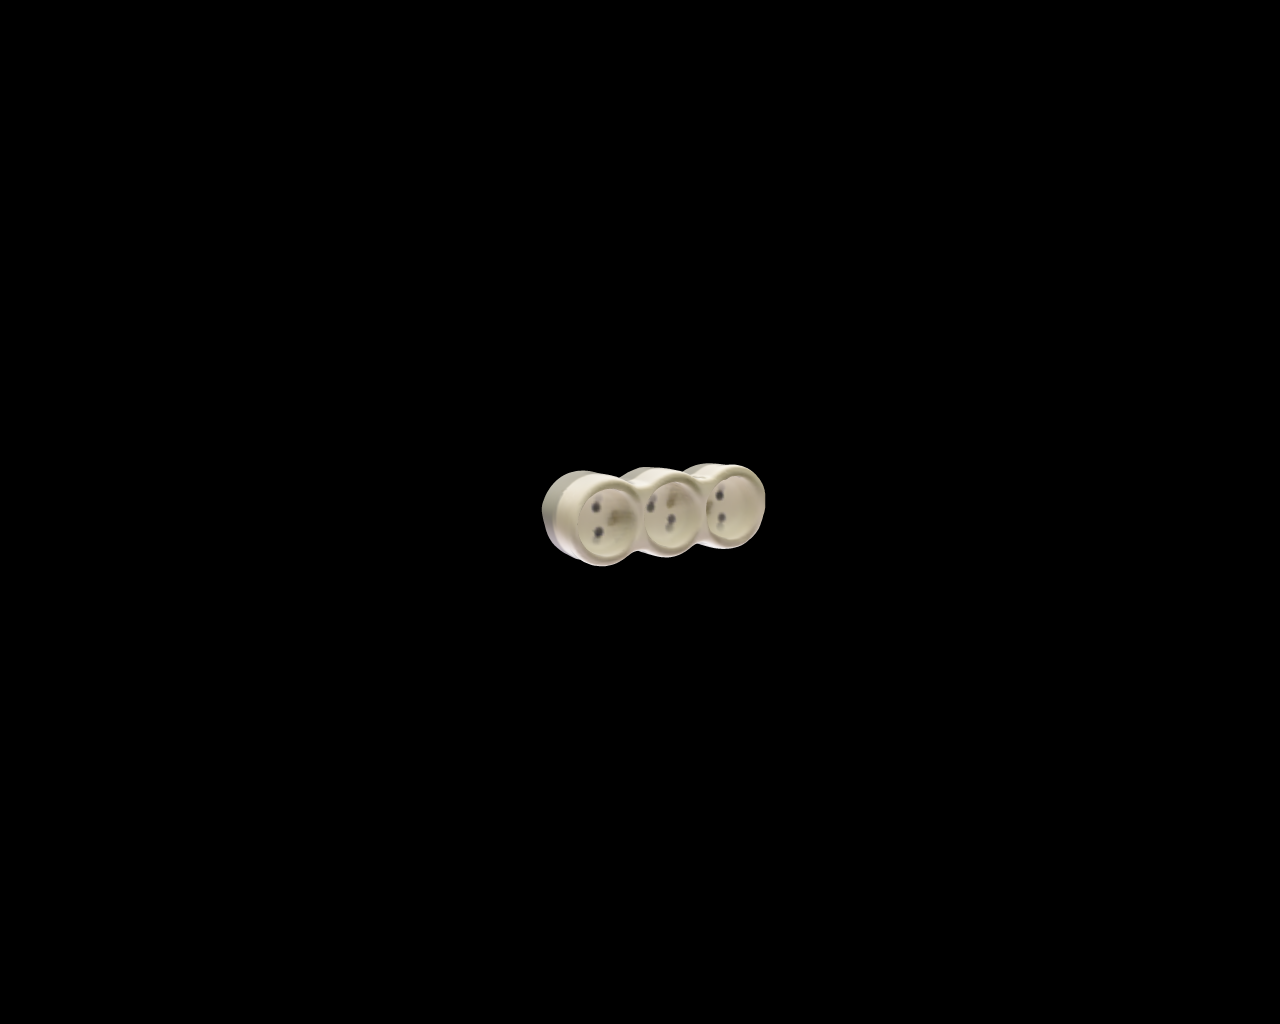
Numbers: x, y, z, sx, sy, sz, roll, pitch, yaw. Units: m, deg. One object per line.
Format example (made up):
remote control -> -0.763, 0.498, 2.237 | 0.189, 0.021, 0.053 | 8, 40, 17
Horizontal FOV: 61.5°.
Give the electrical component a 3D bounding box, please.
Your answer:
electrical component -> 0.001, -0.003, 0.650 | 0.138, 0.052, 0.074 | -6, 11, -32
